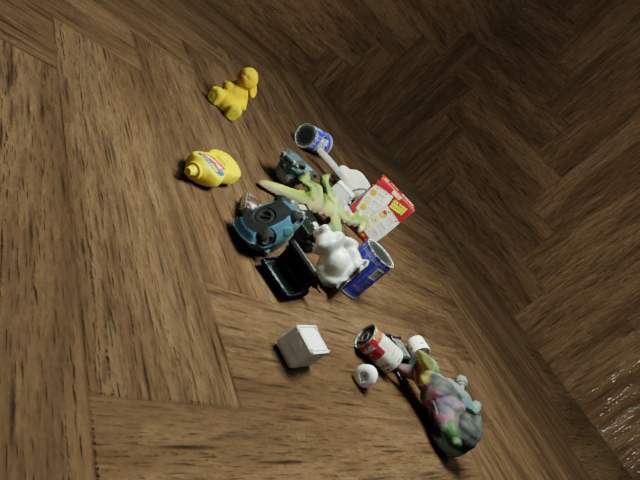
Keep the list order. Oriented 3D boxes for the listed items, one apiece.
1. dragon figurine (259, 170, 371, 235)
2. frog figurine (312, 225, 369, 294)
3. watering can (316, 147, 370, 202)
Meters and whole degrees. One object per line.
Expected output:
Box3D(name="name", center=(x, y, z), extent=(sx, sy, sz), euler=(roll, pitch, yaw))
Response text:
Box3D(name="dragon figurine", center=(0.005, -0.079, 1.566), extent=(0.412, 0.246, 0.120), euler=(-5, -31, -46))
Box3D(name="frog figurine", center=(0.034, 0.042, 1.319), extent=(0.136, 0.160, 0.123), euler=(-45, -11, 12))
Box3D(name="watering can", center=(0.121, -0.230, 2.076), extent=(0.103, 0.229, 0.343), euler=(-42, -47, 19))
